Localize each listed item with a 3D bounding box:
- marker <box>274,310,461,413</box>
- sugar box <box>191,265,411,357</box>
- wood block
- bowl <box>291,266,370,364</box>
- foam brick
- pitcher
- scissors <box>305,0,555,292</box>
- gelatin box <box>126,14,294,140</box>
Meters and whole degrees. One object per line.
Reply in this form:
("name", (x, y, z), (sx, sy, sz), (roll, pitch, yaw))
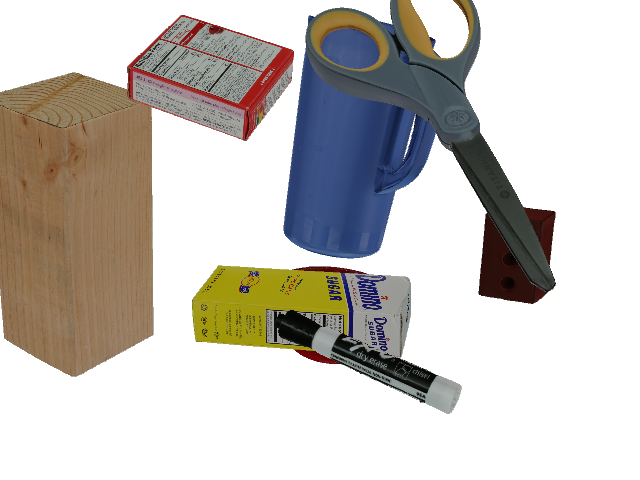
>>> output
("marker", (0.026, 0.071, 0.643), (0.121, 0.020, 0.020), (22, 8, 19))
("sugar box", (-0.013, 0.058, 0.911), (0.176, 0.048, 0.093), (1, 18, 9))
("wood block", (-0.192, -0.013, 0.829), (0.090, 0.206, 0.090), (21, 32, 32))
("bowl", (0.013, 0.088, 1.170), (0.162, 0.055, 0.162), (5, 26, -2))
("foam brick", (0.176, 0.012, 0.955), (0.053, 0.078, 0.051), (9, 16, 24))
("pitcher", (0.040, -0.106, 1.112), (0.145, 0.243, 0.149), (10, 16, -2))
("scissors", (0.043, -0.055, 0.494), (0.096, 0.202, 0.016), (-6, -37, 4))
("gelatin box", (-0.072, -0.109, 0.704), (0.089, 0.030, 0.073), (20, 46, 12))
